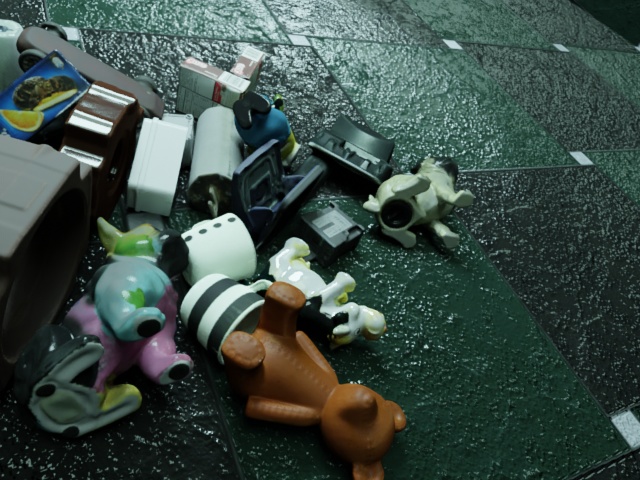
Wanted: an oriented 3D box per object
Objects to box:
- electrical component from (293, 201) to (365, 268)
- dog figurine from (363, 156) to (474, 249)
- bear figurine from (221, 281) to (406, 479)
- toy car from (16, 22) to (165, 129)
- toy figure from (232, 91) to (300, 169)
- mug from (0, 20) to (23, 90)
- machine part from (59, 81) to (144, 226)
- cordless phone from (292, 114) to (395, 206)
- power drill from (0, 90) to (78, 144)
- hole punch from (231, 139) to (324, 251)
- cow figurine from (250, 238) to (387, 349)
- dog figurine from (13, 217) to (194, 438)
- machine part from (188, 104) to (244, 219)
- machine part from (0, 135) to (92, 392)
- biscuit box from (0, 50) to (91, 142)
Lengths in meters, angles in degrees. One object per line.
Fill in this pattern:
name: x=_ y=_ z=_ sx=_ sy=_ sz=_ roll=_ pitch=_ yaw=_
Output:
electrical component: x=-0.002 y=-0.002 z=0.768 sx=0.119 sy=0.047 sz=0.075 roll=-24 pitch=59 yaw=-40
dog figurine: x=0.153 y=-0.083 z=0.891 sx=0.172 sy=0.121 sz=0.191 roll=17 pitch=29 yaw=-11
bear figurine: x=0.001 y=0.154 z=0.556 sx=0.196 sy=0.131 sz=0.120 roll=29 pitch=47 yaw=15
toy car: x=-0.315 y=-0.223 z=0.749 sx=0.202 sy=0.053 sz=0.089 roll=27 pitch=37 yaw=-32
toy figure: x=-0.080 y=-0.167 z=0.815 sx=0.082 sy=0.180 sz=0.089 roll=-11 pitch=73 yaw=9
mug: x=-0.466 y=-0.275 z=0.804 sx=0.081 sy=0.107 sz=0.110 roll=5 pitch=47 yaw=-20
machine part: x=-0.274 y=-0.103 z=0.669 sx=0.056 sy=0.179 sz=0.179 roll=17 pitch=43 yaw=-11
cordless phone: x=0.030 y=-0.106 z=0.876 sx=0.147 sy=0.088 sz=0.184 roll=31 pitch=54 yaw=10
power drill: x=-0.447 y=-0.212 z=0.712 sx=0.086 sy=0.207 sz=0.232 roll=3 pitch=33 yaw=47
hole punch: x=-0.070 y=-0.064 z=0.749 sx=0.092 sy=0.115 sz=0.142 roll=33 pitch=45 yaw=2
cow figurine: x=-0.003 y=0.081 z=0.664 sx=0.167 sy=0.068 sz=0.098 roll=37 pitch=60 yaw=19
dog figurine: x=-0.220 y=0.068 z=0.562 sx=0.191 sy=0.108 sz=0.219 roll=-29 pitch=40 yaw=-7
machine part: x=-0.152 y=-0.121 z=0.803 sx=0.079 sy=0.079 sz=0.243 roll=8 pitch=45 yaw=-16
machine part: x=-0.297 y=0.020 z=0.507 sx=0.087 sy=0.201 sz=0.201 roll=17 pitch=43 yaw=-8
biscuit box: x=-0.375 y=-0.143 z=0.651 sx=0.202 sy=0.059 sz=0.063 roll=-44 pitch=27 yaw=-10
